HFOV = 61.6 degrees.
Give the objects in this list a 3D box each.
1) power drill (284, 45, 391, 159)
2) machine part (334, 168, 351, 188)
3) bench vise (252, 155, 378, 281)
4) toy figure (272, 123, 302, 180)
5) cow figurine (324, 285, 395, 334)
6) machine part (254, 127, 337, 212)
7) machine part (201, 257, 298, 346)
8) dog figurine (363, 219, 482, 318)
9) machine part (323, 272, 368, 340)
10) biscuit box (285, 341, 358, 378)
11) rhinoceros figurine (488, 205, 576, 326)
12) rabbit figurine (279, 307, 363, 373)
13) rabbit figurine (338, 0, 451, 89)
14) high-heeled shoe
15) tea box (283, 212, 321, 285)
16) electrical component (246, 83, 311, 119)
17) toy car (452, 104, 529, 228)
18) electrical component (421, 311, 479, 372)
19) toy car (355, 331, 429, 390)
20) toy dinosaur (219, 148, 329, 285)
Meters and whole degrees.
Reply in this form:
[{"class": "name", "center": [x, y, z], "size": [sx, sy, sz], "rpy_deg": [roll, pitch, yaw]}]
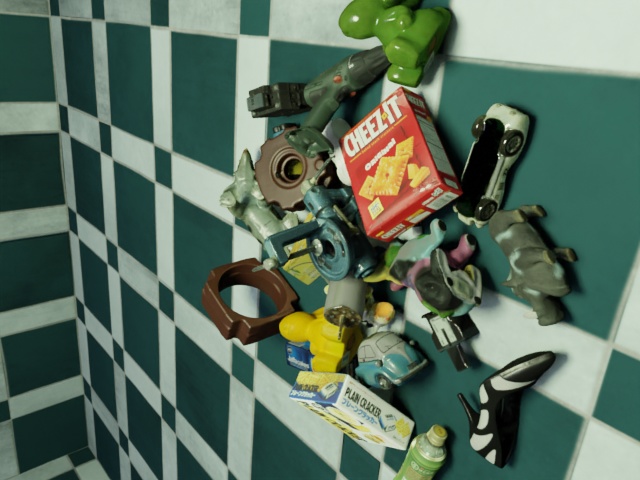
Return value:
[{"class": "power drill", "center": [0.028, -0.260, 1.006], "size": [0.232, 0.086, 0.207], "rpy_deg": [-1, 62, 54]}, {"class": "machine part", "center": [0.022, -0.149, 1.144], "size": [0.084, 0.039, 0.139], "rpy_deg": [-40, 71, 52]}, {"class": "bench vise", "center": [-0.010, -0.012, 0.968], "size": [0.129, 0.240, 0.223], "rpy_deg": [-38, 76, 54]}, {"class": "toy figure", "center": [-0.066, -0.170, 1.201], "size": [0.082, 0.089, 0.180], "rpy_deg": [-16, 90, 56]}, {"class": "cow figurine", "center": [0.091, 0.143, 1.113], "size": [0.168, 0.068, 0.098], "rpy_deg": [30, 154, 44]}, {"class": "machine part", "center": [-0.055, -0.147, 1.120], "size": [0.180, 0.056, 0.179], "rpy_deg": [-1, 87, 28]}, {"class": "machine part", "center": [-0.174, 0.149, 1.328], "size": [0.201, 0.201, 0.087], "rpy_deg": [49, 135, 28]}, {"class": "dog figurine", "center": [0.172, 0.067, 0.956], "size": [0.219, 0.108, 0.191], "rpy_deg": [-36, 45, 50]}, {"class": "machine part", "center": [0.057, 0.082, 1.060], "size": [0.079, 0.079, 0.243], "rpy_deg": [-41, 28, 47]}, {"class": "biscuit box", "center": [0.001, 0.282, 1.269], "size": [0.203, 0.059, 0.062], "rpy_deg": [7, 105, 49]}, {"class": "rhinoceros figurine", "center": [0.319, 0.037, 0.818], "size": [0.112, 0.073, 0.190], "rpy_deg": [-37, 72, 47]}, {"class": "rabbit figurine", "center": [0.000, 0.194, 1.173], "size": [0.173, 0.162, 0.121], "rpy_deg": [10, 111, 25]}, {"class": "rabbit figurine", "center": [0.116, -0.359, 0.883], "size": [0.170, 0.121, 0.159], "rpy_deg": [29, 95, 14]}, {"class": "high-heeled shoe", "center": [0.323, 0.283, 0.879], "size": [0.145, 0.086, 0.248], "rpy_deg": [58, 141, 17]}, {"class": "tea box", "center": [-0.002, -0.003, 1.111], "size": [0.068, 0.170, 0.098], "rpy_deg": [33, 139, -12]}, {"class": "electrical component", "center": [-0.089, -0.299, 1.158], "size": [0.115, 0.134, 0.058], "rpy_deg": [-3, 97, 52]}, {"class": "toy car", "center": [0.266, -0.114, 0.852], "size": [0.074, 0.056, 0.201], "rpy_deg": [44, 134, 42]}, {"class": "electrical component", "center": [0.242, 0.170, 0.963], "size": [0.075, 0.048, 0.119], "rpy_deg": [-47, 65, 45]}, {"class": "toy car", "center": [0.130, 0.232, 1.068], "size": [0.162, 0.109, 0.103], "rpy_deg": [-24, 87, 58]}, {"class": "toy dinosaur", "center": [-0.111, -0.029, 1.271], "size": [0.405, 0.131, 0.192], "rpy_deg": [53, 180, 9]}]
